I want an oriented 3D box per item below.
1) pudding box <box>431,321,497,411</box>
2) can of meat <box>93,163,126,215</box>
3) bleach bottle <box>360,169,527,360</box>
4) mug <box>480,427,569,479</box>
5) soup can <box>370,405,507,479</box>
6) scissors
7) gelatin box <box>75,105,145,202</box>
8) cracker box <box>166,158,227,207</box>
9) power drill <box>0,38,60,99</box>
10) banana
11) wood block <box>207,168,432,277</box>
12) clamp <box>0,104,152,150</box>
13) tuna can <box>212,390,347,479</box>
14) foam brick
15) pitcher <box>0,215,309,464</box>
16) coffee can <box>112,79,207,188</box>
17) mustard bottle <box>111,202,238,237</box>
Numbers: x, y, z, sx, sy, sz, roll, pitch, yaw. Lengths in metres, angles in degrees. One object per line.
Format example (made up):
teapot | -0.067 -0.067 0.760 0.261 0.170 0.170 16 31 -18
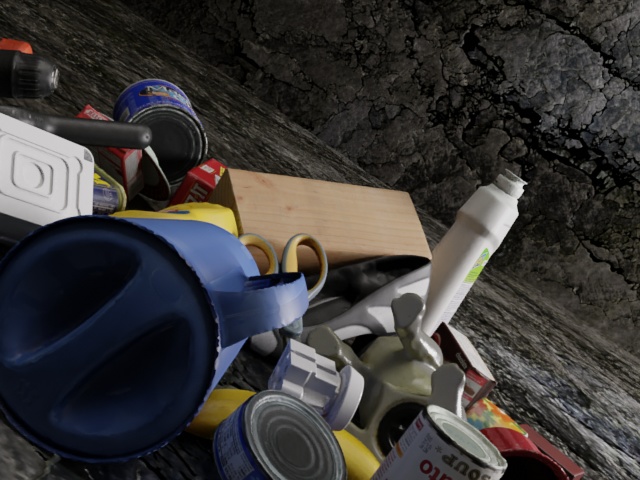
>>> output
pudding box | 0.119 0.142 1.045 0.039 0.090 0.113 31 10 -18
can of meat | -0.230 -0.046 0.908 0.102 0.057 0.083 38 13 26
bleach bottle | 0.137 0.036 1.137 0.068 0.251 0.102 37 10 14
mug | 0.155 0.212 0.866 0.081 0.093 0.117 -106 171 -82
soup can | 0.068 0.169 0.705 0.068 0.102 0.068 33 10 -7
scissors | -0.042 0.063 0.895 0.096 0.016 0.201 19 45 -5
gelatin box | -0.219 -0.089 1.106 0.073 0.030 0.089 36 -26 13
cracker box | -0.062 0.000 1.196 0.213 0.072 0.164 33 9 -2
power drill | -0.325 -0.164 1.004 0.184 0.057 0.187 7 9 -4
banana | -0.020 0.141 0.747 0.197 0.037 0.070 30 11 -25
wood block | -0.007 0.002 1.055 0.205 0.091 0.090 6 50 -29
clamp | -0.284 -0.104 0.983 0.165 0.036 0.209 2 0 40
tuna can | -0.024 0.138 0.674 0.086 0.034 0.086 33 30 -22
foam brick | 0.212 0.226 1.057 0.078 0.051 0.052 39 10 26
pitcher | -0.096 0.045 0.675 0.149 0.145 0.242 34 7 3
coffee can | -0.196 -0.131 1.293 0.102 0.103 0.140 30 10 -22
mustard bottle | -0.139 0.003 0.881 0.096 0.058 0.191 -10 2 14
